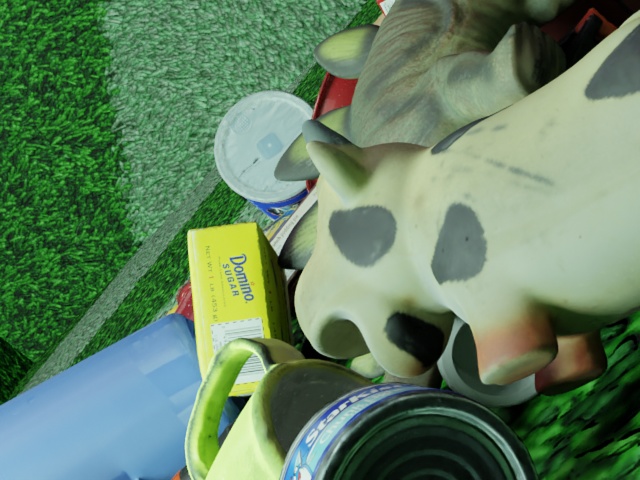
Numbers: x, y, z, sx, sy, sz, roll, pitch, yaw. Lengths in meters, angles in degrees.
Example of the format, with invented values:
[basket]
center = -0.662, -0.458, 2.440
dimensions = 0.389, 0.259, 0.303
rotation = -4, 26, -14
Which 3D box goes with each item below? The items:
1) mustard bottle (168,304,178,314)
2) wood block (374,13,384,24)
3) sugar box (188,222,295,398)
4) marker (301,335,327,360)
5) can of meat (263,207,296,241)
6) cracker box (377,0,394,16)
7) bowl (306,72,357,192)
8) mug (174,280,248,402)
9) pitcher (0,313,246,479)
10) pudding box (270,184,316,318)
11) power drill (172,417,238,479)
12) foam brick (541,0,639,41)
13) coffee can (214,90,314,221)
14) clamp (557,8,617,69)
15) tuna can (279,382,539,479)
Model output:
[mustard bottle]
center = -0.144, 0.128, 1.014
dimensions = 0.096, 0.058, 0.191
rotation = -43, 13, 21
[wood block]
center = 0.104, -0.186, 1.016
dimensions = 0.090, 0.090, 0.206
rotation = -50, 10, -10
[sugar box]
center = -0.042, 0.049, 0.656
dimensions = 0.048, 0.093, 0.176
rotation = -7, -8, 4
[marker]
center = -0.002, 0.062, 0.770
dimensions = 0.020, 0.020, 0.121
rotation = -46, 11, 17
[can of meat]
center = -0.044, 0.025, 0.973
dimensions = 0.102, 0.057, 0.083
rotation = -34, 16, 53
[cracker box]
center = 0.165, -0.225, 0.832
dimensions = 0.213, 0.072, 0.164
rotation = -33, 10, -7
[bowl]
center = 0.045, -0.100, 0.937
dimensions = 0.162, 0.055, 0.162
rotation = 19, -90, -72
[mug]
center = -0.075, 0.087, 0.821
dimensions = 0.117, 0.093, 0.081
rotation = -11, 38, 35
[pitcher]
center = -0.164, 0.159, 0.704
dimensions = 0.243, 0.149, 0.145
rotation = -32, -12, -3
[pudding box]
center = -0.006, 0.001, 0.871
dimensions = 0.113, 0.039, 0.090
rotation = -54, -12, -15
[power drill]
center = -0.067, 0.174, 0.546
dimensions = 0.184, 0.057, 0.187
rotation = -52, 7, 6
[foam brick]
center = 0.184, -0.159, 0.702
dimensions = 0.053, 0.051, 0.078
rotation = -54, 11, -21
[coffee can]
center = -0.033, -0.073, 1.015
dimensions = 0.103, 0.103, 0.140
rotation = -49, -14, 0
[clamp]
center = 0.123, -0.063, 0.654
dimensions = 0.172, 0.039, 0.120
rotation = -53, 16, 18
[tuna can]
center = 0.030, 0.091, 0.355
dimensions = 0.086, 0.086, 0.034
rotation = -52, 12, -15
